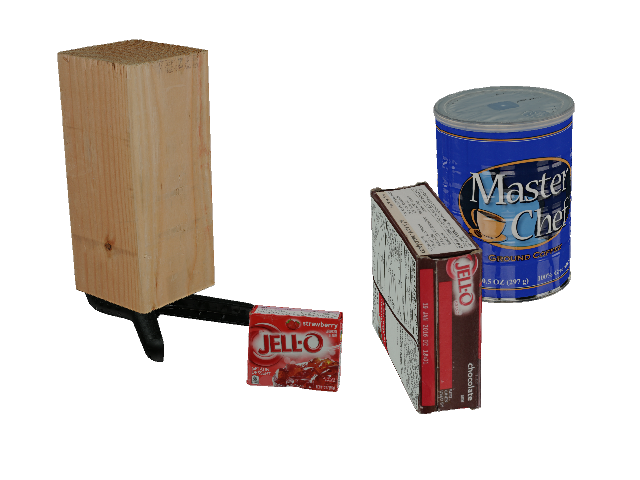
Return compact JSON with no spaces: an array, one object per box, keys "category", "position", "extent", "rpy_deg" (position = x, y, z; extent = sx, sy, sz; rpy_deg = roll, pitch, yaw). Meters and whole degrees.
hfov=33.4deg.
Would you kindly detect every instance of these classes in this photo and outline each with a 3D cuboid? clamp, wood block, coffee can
[{"category":"clamp","position":[-0.193,0.072,1.170],"extent":[0.210,0.036,0.164],"rpy_deg":[19,21,25]},{"category":"wood block","position":[-0.152,-0.057,0.895],"extent":[0.091,0.206,0.090],"rpy_deg":[16,25,35]},{"category":"coffee can","position":[0.140,-0.037,0.814],"extent":[0.103,0.140,0.103],"rpy_deg":[-4,22,1]}]

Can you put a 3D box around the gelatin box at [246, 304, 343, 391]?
[{"category":"gelatin box","position":[-0.025,0.103,1.017],"extent":[0.089,0.073,0.030],"rpy_deg":[4,13,6]}]

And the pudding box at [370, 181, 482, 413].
[{"category":"pudding box","position":[0.056,0.028,0.580],"extent":[0.039,0.090,0.113],"rpy_deg":[-6,22,-10]}]
